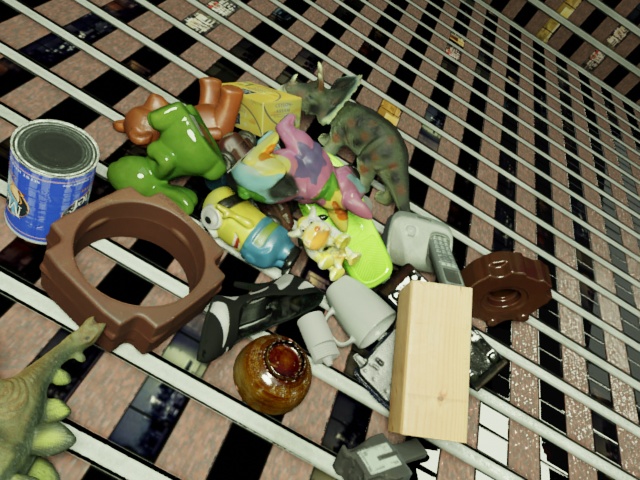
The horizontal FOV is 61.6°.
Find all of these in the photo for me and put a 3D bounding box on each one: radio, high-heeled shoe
[{"bbox_3d":[0.198,0.142,0.893,0.073,0.131,0.230,-45,80,-2],"label":"radio"},{"bbox_3d":[-0.076,0.114,0.754,0.145,0.086,0.249,12,23,2],"label":"high-heeled shoe"}]

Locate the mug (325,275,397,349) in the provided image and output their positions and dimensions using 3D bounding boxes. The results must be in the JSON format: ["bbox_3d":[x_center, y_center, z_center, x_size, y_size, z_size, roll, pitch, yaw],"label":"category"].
[{"bbox_3d":[0.050,0.118,0.872,0.109,0.080,0.107,-35,63,-15],"label":"mug"}]

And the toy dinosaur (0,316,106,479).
[{"bbox_3d":[-0.358,0.238,0.475,0.198,0.105,0.471,41,47,0],"label":"toy dinosaur"}]

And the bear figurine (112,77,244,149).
[{"bbox_3d":[-0.250,-0.224,0.942,0.196,0.131,0.120,-2,24,-39],"label":"bear figurine"}]

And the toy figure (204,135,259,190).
[{"bbox_3d":[-0.152,-0.142,0.974,0.058,0.064,0.154,24,42,11],"label":"toy figure"}]

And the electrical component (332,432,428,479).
[{"bbox_3d":[0.086,0.304,0.727,0.119,0.047,0.075,-4,35,-37],"label":"electrical component"}]

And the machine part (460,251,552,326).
[{"bbox_3d":[0.342,0.094,1.009,0.179,0.179,0.056,19,47,-18],"label":"machine part"}]

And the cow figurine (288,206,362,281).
[{"bbox_3d":[-0.001,-0.004,0.848,0.098,0.068,0.167,45,-3,28],"label":"cow figurine"}]

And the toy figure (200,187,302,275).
[{"bbox_3d":[-0.113,-0.014,0.874,0.180,0.082,0.089,32,31,2],"label":"toy figure"}]

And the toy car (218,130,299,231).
[{"bbox_3d":[-0.102,-0.099,0.931,0.202,0.053,0.089,55,37,-18],"label":"toy car"}]

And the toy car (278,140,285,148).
[{"bbox_3d":[-0.056,-0.149,1.048,0.073,0.056,0.202,-1,55,-42],"label":"toy car"}]

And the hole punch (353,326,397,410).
[{"bbox_3d":[0.123,0.206,0.840,0.116,0.092,0.142,-42,84,-18],"label":"hole punch"}]

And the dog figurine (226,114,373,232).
[{"bbox_3d":[-0.021,-0.084,0.868,0.219,0.108,0.191,44,52,-12],"label":"dog figurine"}]

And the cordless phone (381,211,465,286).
[{"bbox_3d":[0.193,0.040,0.999,0.146,0.088,0.184,14,39,-23],"label":"cordless phone"}]

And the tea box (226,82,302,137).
[{"bbox_3d":[-0.126,-0.254,1.033,0.170,0.068,0.098,28,34,37],"label":"tea box"}]

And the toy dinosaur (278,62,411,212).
[{"bbox_3d":[0.098,-0.191,1.085,0.405,0.192,0.131,41,44,7],"label":"toy dinosaur"}]

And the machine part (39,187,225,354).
[{"bbox_3d":[-0.251,0.038,0.733,0.201,0.087,0.201,41,42,7],"label":"machine part"}]

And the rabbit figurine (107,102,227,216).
[{"bbox_3d":[-0.243,-0.115,0.848,0.159,0.170,0.121,59,6,-15],"label":"rabbit figurine"}]
